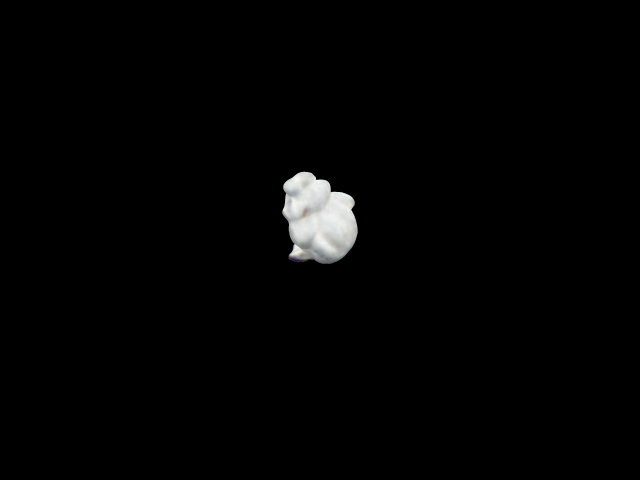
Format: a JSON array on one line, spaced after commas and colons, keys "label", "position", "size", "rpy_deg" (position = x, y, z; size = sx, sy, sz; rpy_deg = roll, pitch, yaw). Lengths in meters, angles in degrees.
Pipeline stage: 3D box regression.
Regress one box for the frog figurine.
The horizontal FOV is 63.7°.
[{"label": "frog figurine", "position": [0.003, -0.043, 0.850], "size": [0.139, 0.155, 0.124], "rpy_deg": [-31, 50, -30]}]
